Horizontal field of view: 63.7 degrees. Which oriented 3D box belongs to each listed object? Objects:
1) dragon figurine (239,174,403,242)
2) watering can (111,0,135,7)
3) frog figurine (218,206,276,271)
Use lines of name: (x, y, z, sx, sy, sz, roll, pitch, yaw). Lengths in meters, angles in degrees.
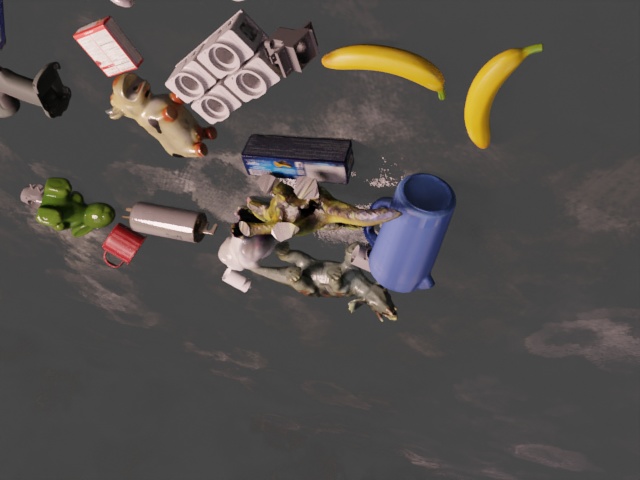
dragon figurine: (0.003, -0.051, 1.014, 0.411, 0.122, 0.242, 9, 2, 29)
watering can: (-0.410, -0.437, 0.661, 0.348, 0.106, 0.219, 18, -35, 0)
frog figurine: (-0.166, 0.018, 1.177, 0.123, 0.156, 0.140, -2, 42, -22)
